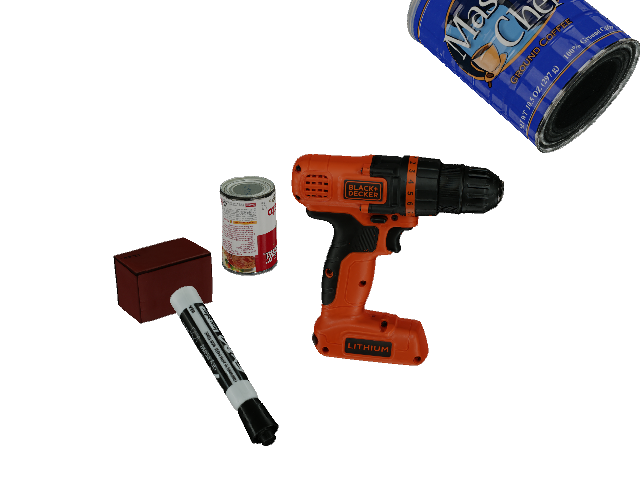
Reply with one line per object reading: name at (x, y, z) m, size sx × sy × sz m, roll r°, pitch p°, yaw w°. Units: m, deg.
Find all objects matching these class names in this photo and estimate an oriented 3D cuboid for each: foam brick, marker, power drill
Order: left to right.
foam brick at (-0.147, 0.036, 0.998) m, size 0.078 × 0.051 × 0.053 m, roll -16°, pitch 26°, yaw -30°
marker at (-0.061, 0.079, 0.674) m, size 0.020 × 0.121 × 0.020 m, roll -26°, pitch -31°, yaw -17°
power drill at (0.064, 0.015, 0.951) m, size 0.184 × 0.188 × 0.057 m, roll 5°, pitch 18°, yaw 10°

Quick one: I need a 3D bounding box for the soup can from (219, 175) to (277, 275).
soup can at (-0.086, -0.019, 1.278) m, size 0.068 × 0.102 × 0.068 m, roll 0°, pitch 26°, yaw 0°

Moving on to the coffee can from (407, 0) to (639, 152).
coffee can at (0.148, -0.148, 0.789) m, size 0.140 × 0.103 × 0.102 m, roll 47°, pitch 22°, yaw 22°
